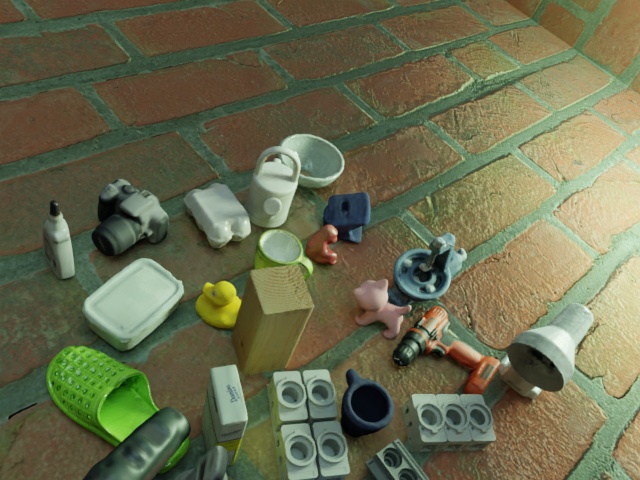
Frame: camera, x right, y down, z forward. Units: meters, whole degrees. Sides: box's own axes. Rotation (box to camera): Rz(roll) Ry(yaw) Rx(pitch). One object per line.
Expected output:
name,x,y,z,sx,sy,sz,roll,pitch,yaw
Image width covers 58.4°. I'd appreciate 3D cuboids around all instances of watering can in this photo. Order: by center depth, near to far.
watering can,-0.098,-0.118,1.245,0.101,0.194,0.172,-6,53,-25

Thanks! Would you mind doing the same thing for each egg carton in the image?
egg carton,-0.219,-0.055,1.229,0.107,0.069,0.150,-22,61,-34

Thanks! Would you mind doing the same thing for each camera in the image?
camera,-0.391,-0.043,1.132,0.143,0.101,0.137,34,47,10

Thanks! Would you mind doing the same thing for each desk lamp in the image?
desk lamp,0.442,0.223,1.135,0.117,0.213,0.204,43,49,18

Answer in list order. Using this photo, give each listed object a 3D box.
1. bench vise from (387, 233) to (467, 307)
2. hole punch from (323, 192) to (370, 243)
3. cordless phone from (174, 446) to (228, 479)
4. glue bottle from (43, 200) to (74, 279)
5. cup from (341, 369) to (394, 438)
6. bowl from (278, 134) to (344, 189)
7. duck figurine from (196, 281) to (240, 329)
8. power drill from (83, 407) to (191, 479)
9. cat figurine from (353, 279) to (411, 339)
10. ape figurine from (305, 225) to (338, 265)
bench vise,0.239,0.042,1.214,0.121,0.219,0.208,36,48,12
hole punch,0.060,-0.058,1.322,0.101,0.091,0.108,11,47,-11
cordless phone,-0.167,0.375,0.791,0.094,0.185,0.147,9,48,-13
glue bottle,-0.468,-0.008,1.021,0.037,0.173,0.078,-22,61,-34
cup,0.066,0.296,1.011,0.092,0.095,0.117,-12,55,-29
bowl,-0.029,-0.181,1.408,0.168,0.074,0.167,11,48,-12
duck figurine,-0.180,0.116,1.083,0.104,0.086,0.077,23,46,0
power drill,-0.267,0.341,0.767,0.075,0.208,0.230,32,47,9
cat figurine,0.123,0.129,1.164,0.128,0.117,0.067,23,46,0
ape figurine,0.011,0.004,1.249,0.076,0.092,0.078,13,47,-10
